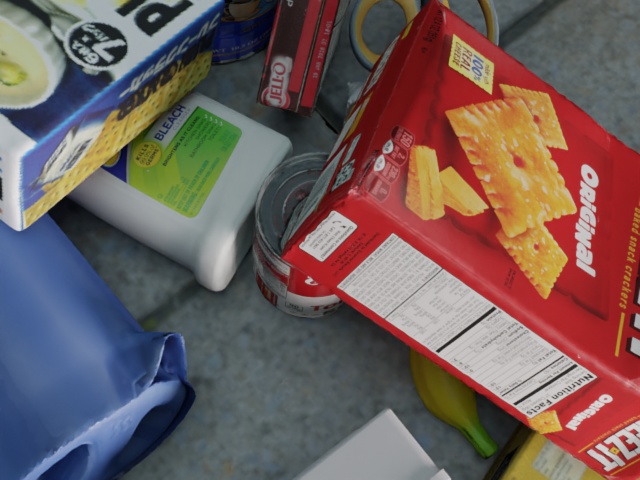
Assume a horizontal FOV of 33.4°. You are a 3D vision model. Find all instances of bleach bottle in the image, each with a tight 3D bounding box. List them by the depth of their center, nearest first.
[{"bbox_3d":[-0.147,-0.069,0.644,0.251,0.068,0.102,26,68,7],"label":"bleach bottle"}]

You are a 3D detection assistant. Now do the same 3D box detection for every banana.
[{"bbox_3d":[0.096,0.028,0.644,0.069,0.037,0.197,25,72,-14],"label":"banana"}]

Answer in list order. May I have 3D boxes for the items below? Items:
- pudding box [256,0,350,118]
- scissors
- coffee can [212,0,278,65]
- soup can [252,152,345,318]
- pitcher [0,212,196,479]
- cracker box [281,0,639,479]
[{"bbox_3d":[-0.005,-0.135,0.634,0.039,0.090,0.113,17,28,0],"label":"pudding box"},{"bbox_3d":[0.046,-0.184,0.637,0.096,0.016,0.202,-17,82,-3],"label":"scissors"},{"bbox_3d":[-0.066,-0.184,0.645,0.102,0.140,0.103,1,71,-4],"label":"coffee can"},{"bbox_3d":[-0.004,0.001,0.608,0.068,0.102,0.068,1,71,-4],"label":"soup can"},{"bbox_3d":[-0.195,0.039,0.578,0.149,0.145,0.243,-32,72,-26],"label":"pitcher"},{"bbox_3d":[0.106,-0.003,0.547,0.213,0.072,0.164,34,46,-9],"label":"cracker box"}]
